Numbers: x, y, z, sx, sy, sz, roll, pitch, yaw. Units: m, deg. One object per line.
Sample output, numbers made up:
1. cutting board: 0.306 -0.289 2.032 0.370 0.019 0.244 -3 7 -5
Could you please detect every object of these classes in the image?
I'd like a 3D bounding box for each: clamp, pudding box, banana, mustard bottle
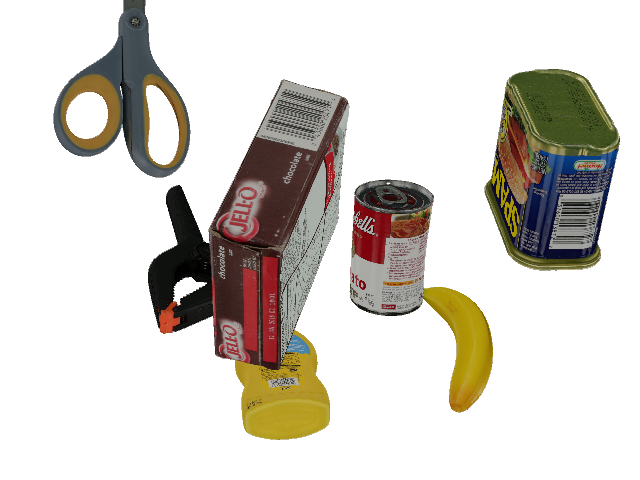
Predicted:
1. clamp: -0.121 0.016 1.072 0.165 0.036 0.209 20 38 16
2. pudding box: -0.019 -0.008 0.520 0.039 0.113 0.090 15 -42 10
3. banana: 0.145 0.104 1.117 0.069 0.037 0.198 -25 33 5
4. mustard bottle: -0.050 0.149 1.234 0.096 0.058 0.191 -6 30 -7

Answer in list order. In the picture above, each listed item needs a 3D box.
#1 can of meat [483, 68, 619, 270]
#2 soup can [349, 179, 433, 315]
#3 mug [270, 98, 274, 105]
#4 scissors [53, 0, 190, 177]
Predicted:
1. can of meat: 0.139 -0.045 0.646 0.057 0.084 0.102 -1 36 -5
2. soup can: 0.061 0.006 0.933 0.068 0.102 0.068 2 26 -1
3. mug: -0.012 -0.125 1.277 0.093 0.081 0.117 17 26 20
4. scissors: -0.140 -0.134 0.702 0.096 0.202 0.016 -10 -14 -27
